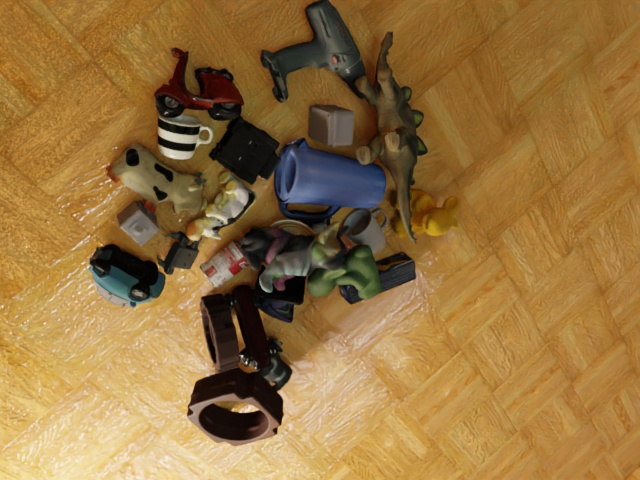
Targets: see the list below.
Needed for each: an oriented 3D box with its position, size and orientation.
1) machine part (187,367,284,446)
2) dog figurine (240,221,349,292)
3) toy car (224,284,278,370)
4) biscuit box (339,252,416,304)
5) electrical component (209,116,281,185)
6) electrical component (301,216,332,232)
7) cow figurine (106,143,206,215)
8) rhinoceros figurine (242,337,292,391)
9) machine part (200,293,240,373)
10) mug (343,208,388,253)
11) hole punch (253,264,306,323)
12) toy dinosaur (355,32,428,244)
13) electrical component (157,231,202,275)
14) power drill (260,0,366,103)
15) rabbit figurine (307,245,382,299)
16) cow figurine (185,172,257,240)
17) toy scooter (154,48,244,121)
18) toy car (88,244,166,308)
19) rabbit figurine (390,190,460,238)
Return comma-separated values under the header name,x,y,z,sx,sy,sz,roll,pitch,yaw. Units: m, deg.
name,x,y,z,sx,sy,sz,roll,pitch,yaw
machine part,-0.206,0.411,1.324,0.201,0.087,0.200,-23,125,18
dog figurine,-0.046,0.010,1.183,0.219,0.191,0.108,-36,162,11
toy car,-0.165,0.205,1.277,0.089,0.053,0.202,-13,83,-34
biscuit box,0.149,0.098,1.404,0.203,0.059,0.062,-19,118,-15
electrical component,-0.154,-0.189,1.164,0.134,0.058,0.115,30,99,-29
electrical component,-0.003,-0.004,1.307,0.075,0.048,0.119,-18,117,-15
cow figurine,-0.324,-0.121,1.108,0.127,0.086,0.194,-47,117,3
rhinoceros figurine,-0.135,0.302,1.360,0.112,0.073,0.190,-33,119,-6
machine part,-0.230,0.211,1.231,0.056,0.179,0.179,-12,114,-19
mug,0.125,-0.024,1.341,0.109,0.081,0.107,-46,131,-4
hole punch,-0.099,0.125,1.277,0.116,0.142,0.092,13,138,-6
toy dinosaur,0.172,-0.218,1.197,0.198,0.105,0.470,-11,100,-55
electrical component,-0.315,0.028,1.193,0.078,0.045,0.102,6,114,-55
power drill,-0.008,-0.368,1.142,0.207,0.086,0.231,-27,119,-6
rabbit figurine,0.049,0.084,1.275,0.170,0.121,0.159,-21,147,-7
cow figurine,-0.219,-0.059,1.185,0.167,0.068,0.098,-49,137,4
toy scooter,-0.240,-0.310,1.069,0.184,0.075,0.135,-5,88,-33
toy car,-0.420,0.089,1.141,0.161,0.109,0.103,30,114,-21
rabbit figurine,0.271,-0.053,1.332,0.162,0.173,0.121,-3,107,-18
